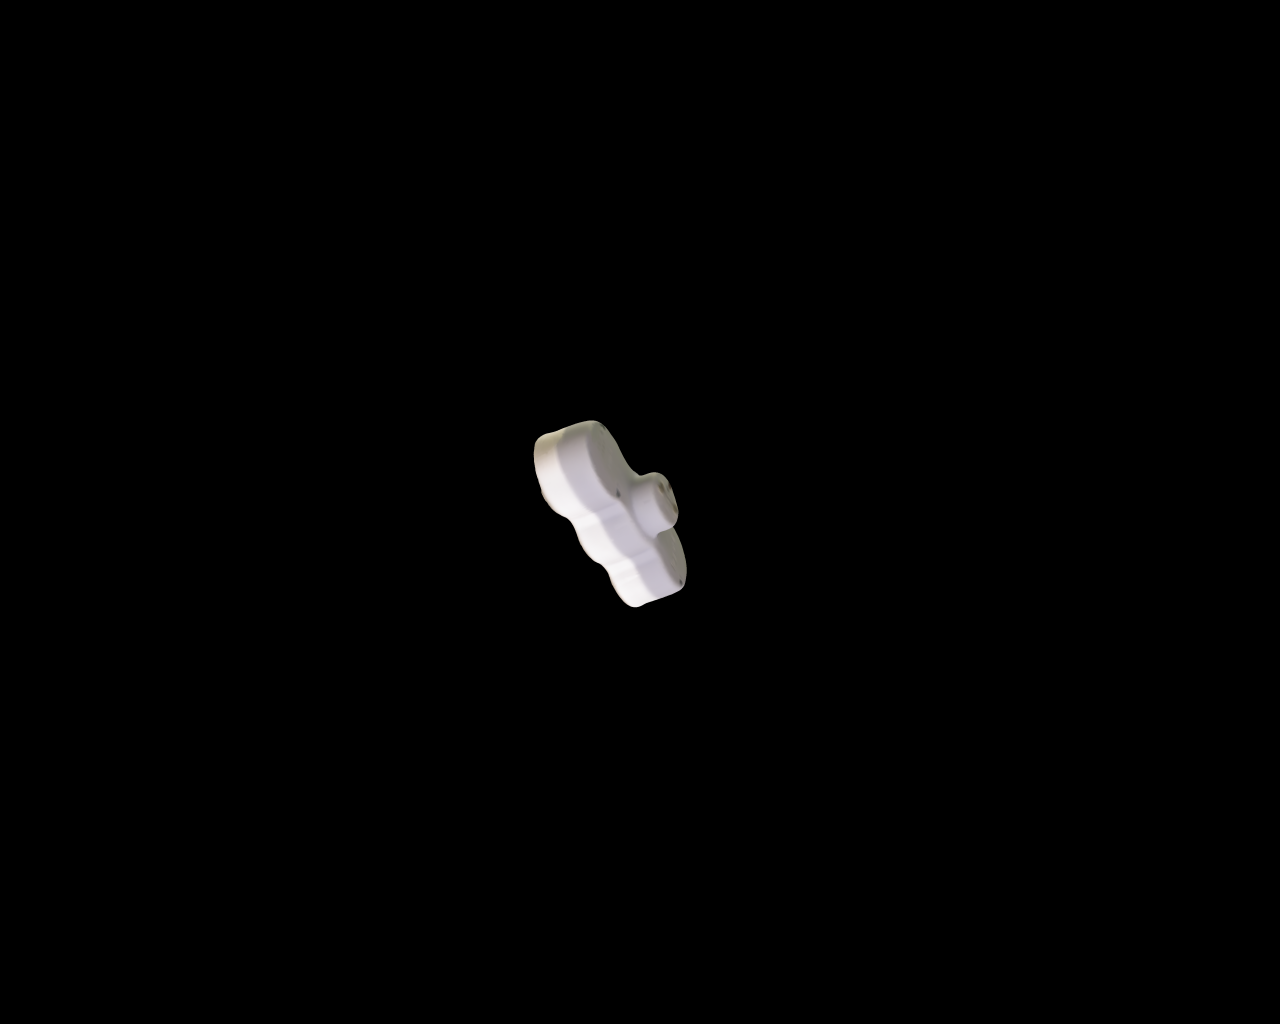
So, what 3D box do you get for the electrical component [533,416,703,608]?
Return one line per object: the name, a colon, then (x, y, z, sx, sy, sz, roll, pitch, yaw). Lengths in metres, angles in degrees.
electrical component: (0.001, -0.003, 0.650, 0.073, 0.052, 0.138, -20, -50, 17)
